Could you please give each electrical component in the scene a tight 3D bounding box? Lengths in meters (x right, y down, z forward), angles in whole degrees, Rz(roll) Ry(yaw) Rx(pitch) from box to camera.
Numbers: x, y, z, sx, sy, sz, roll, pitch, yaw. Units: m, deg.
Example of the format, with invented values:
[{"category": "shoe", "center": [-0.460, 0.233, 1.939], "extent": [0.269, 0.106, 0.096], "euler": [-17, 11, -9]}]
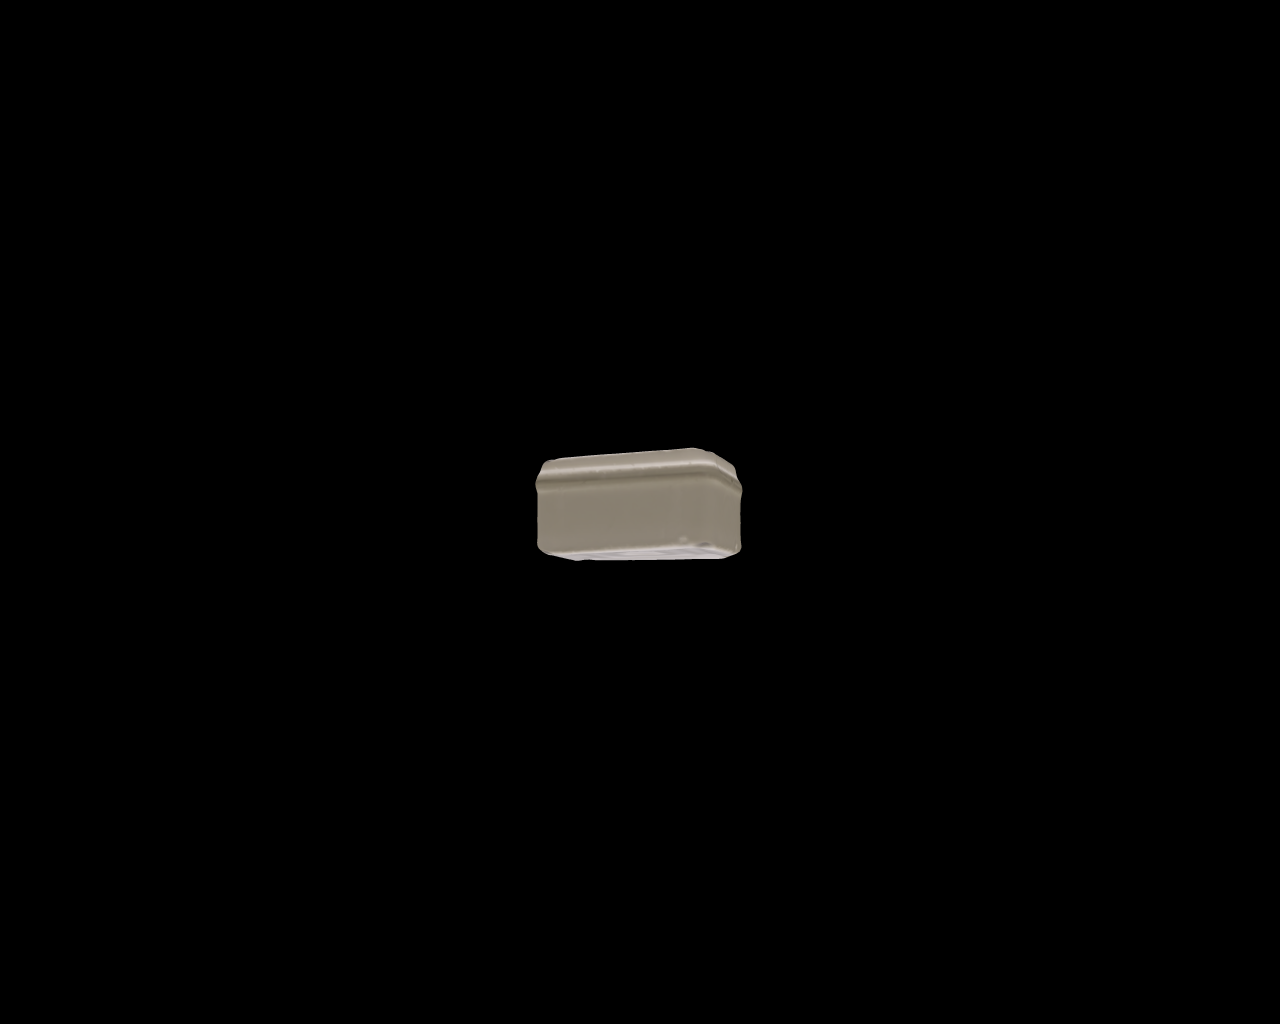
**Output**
[{"category": "electrical component", "center": [0.001, -0.003, 0.650], "extent": [0.113, 0.057, 0.078], "euler": [-2, -7, 18]}]
